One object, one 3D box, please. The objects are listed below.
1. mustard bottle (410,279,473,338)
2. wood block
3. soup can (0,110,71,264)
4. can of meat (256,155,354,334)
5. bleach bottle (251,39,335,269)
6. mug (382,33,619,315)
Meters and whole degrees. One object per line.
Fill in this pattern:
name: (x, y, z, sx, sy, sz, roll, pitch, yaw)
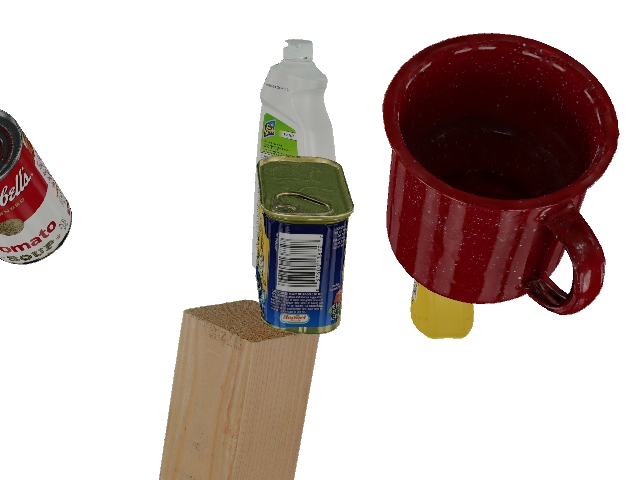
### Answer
mustard bottle: (0.113, -0.014, 0.973, 0.058, 0.192, 0.096, 0, 19, 2)
wood block: (-0.077, 0.167, 0.954, 0.090, 0.206, 0.090, 20, 17, 37)
soup can: (-0.221, -0.035, 0.741, 0.068, 0.068, 0.102, 0, -29, 9)
can of meat: (-0.013, 0.002, 0.693, 0.057, 0.084, 0.102, 1, 24, -7)
bleach bottle: (-0.022, -0.085, 1.134, 0.103, 0.251, 0.067, 16, 21, 37)
mug: (0.077, -0.018, 0.447, 0.093, 0.117, 0.081, -27, -30, -18)
